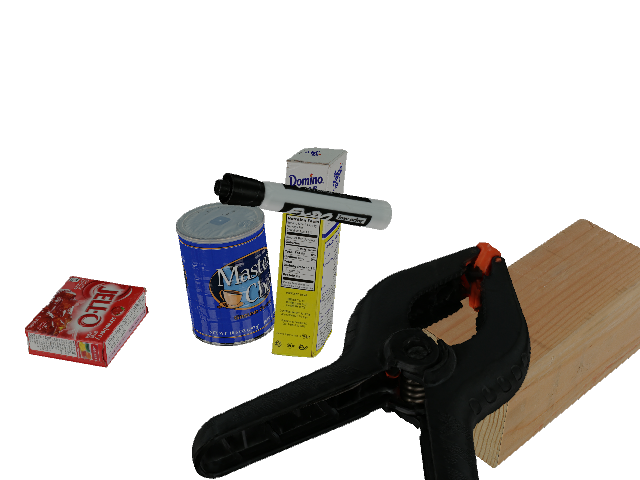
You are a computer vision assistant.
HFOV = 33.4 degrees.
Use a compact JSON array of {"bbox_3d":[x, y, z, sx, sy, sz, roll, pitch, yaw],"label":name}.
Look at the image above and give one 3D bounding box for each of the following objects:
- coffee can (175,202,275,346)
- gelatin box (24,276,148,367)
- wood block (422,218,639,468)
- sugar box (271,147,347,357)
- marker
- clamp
[{"bbox_3d":[-0.110,0.038,1.257,0.103,0.140,0.103,-4,26,2],"label":"coffee can"},{"bbox_3d":[-0.199,0.068,0.917,0.073,0.030,0.089,8,32,14],"label":"gelatin box"},{"bbox_3d":[0.176,0.075,0.852,0.205,0.090,0.091,-29,46,-33],"label":"wood block"},{"bbox_3d":[-0.010,0.009,0.960,0.048,0.176,0.093,5,12,10],"label":"sugar box"},{"bbox_3d":[-0.010,-0.024,0.651,0.120,0.020,0.020,9,-5,-32],"label":"marker"},{"bbox_3d":[0.045,0.065,0.437,0.120,0.039,0.171,32,52,22],"label":"clamp"}]
